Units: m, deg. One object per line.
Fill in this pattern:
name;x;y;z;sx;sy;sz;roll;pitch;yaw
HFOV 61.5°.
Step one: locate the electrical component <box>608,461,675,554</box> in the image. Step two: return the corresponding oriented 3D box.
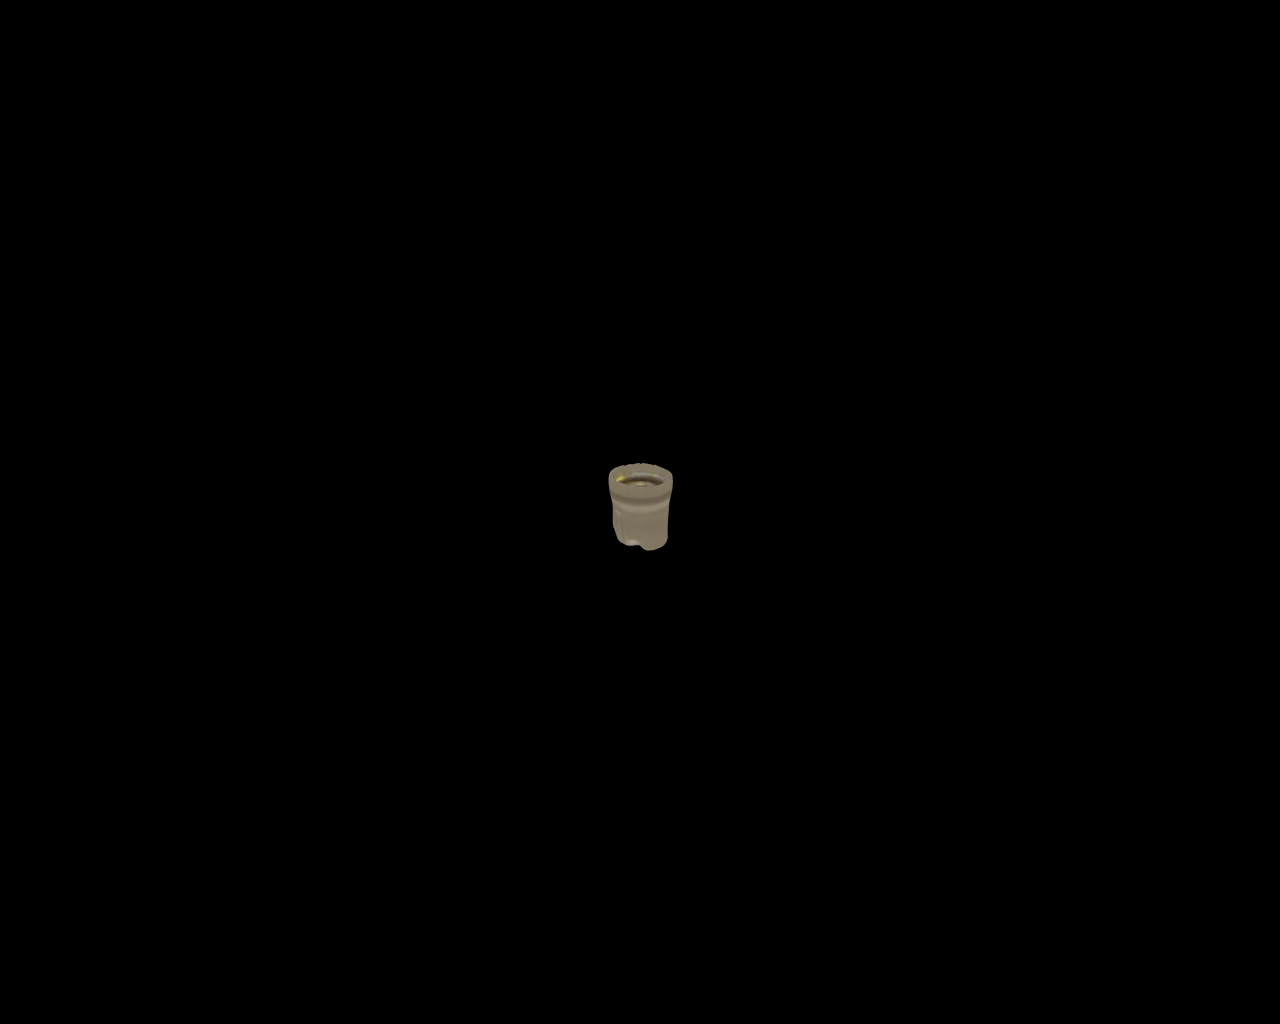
electrical component;0.001;-0.003;0.650;0.040;0.046;0.040;0;24;0
